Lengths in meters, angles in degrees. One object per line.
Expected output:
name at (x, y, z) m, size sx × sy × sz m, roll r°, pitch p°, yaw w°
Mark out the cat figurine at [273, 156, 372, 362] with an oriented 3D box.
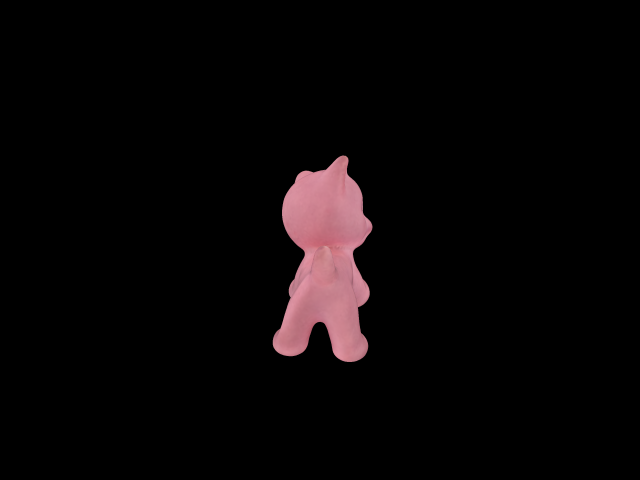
cat figurine at (0.004, 0.001, 0.400) m, size 0.067 × 0.118 × 0.128 m, roll 1°, pitch 28°, yaw 3°
